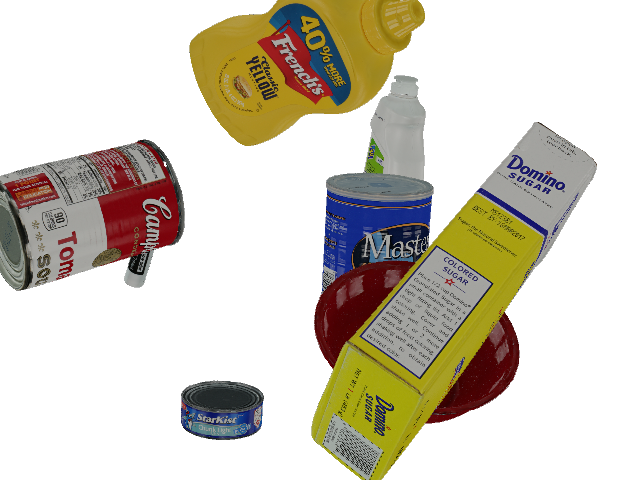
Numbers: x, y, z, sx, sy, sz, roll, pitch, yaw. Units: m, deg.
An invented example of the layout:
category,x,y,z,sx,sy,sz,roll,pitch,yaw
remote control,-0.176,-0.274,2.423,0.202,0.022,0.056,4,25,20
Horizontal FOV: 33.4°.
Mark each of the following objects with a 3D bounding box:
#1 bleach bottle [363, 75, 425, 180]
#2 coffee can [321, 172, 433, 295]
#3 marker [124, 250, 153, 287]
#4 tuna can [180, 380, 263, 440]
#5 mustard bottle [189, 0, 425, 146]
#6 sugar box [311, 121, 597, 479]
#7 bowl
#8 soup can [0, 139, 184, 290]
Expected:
category,x,y,z,sx,sy,sz,roll,pitch,yaw
bleach bottle,0.086,-0.064,1.243,0.068,0.251,0.103,-2,23,-22
coffee can,0.053,0.013,1.032,0.103,0.140,0.103,3,14,-1
marker,-0.152,-0.010,0.955,0.020,0.121,0.020,17,30,-10
tuna can,-0.102,0.176,1.109,0.086,0.034,0.086,3,12,-1
mustard bottle,-0.005,-0.135,0.772,0.192,0.096,0.058,-14,18,41
sugar box,0.067,0.028,0.515,0.048,0.093,0.176,36,55,14
bowl,0.071,0.090,0.839,0.162,0.055,0.162,6,41,-5
soup can,-0.142,-0.016,0.636,0.102,0.068,0.069,-19,10,-32
